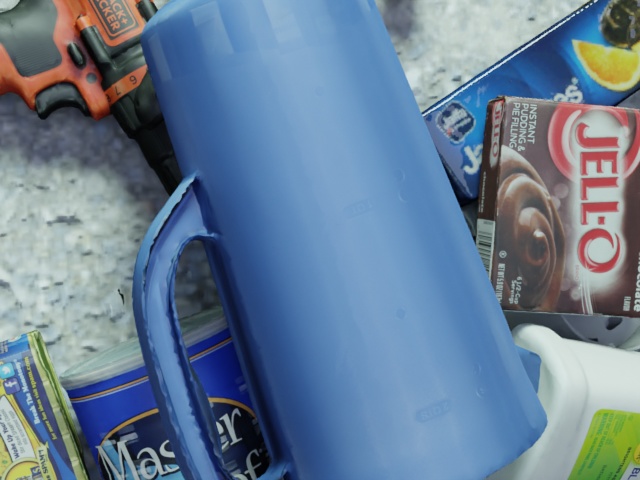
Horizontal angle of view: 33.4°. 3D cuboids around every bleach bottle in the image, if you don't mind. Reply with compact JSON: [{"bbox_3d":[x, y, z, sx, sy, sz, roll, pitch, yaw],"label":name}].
[{"bbox_3d":[0.212,0.112,0.610,0.250,0.068,0.103,9,115,-22],"label":"bleach bottle"}]

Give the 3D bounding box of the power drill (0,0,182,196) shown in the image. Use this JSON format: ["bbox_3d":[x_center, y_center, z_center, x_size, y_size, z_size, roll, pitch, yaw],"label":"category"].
[{"bbox_3d":[-0.160,-0.067,0.575,0.187,0.057,0.184,-29,90,-12],"label":"power drill"}]

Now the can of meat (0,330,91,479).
[{"bbox_3d":[-0.175,0.107,0.568,0.084,0.057,0.102,-20,93,-12],"label":"can of meat"}]

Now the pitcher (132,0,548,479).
[{"bbox_3d":[-0.003,0.001,0.494,0.145,0.149,0.243,-19,94,21],"label":"pitcher"}]

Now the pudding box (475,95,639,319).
[{"bbox_3d":[0.131,-0.017,0.569,0.090,0.039,0.113,4,95,-10],"label":"pudding box"}]

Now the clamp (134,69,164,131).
[{"bbox_3d":[-0.027,-0.151,0.595,0.164,0.036,0.210,7,76,-36],"label":"clamp"}]

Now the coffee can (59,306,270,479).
[{"bbox_3d":[-0.063,0.116,0.563,0.102,0.103,0.140,-22,93,-9],"label":"coffee can"}]

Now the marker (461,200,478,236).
[{"bbox_3d":[0.137,-0.041,0.642,0.121,0.020,0.020,-32,94,-9],"label":"marker"}]
